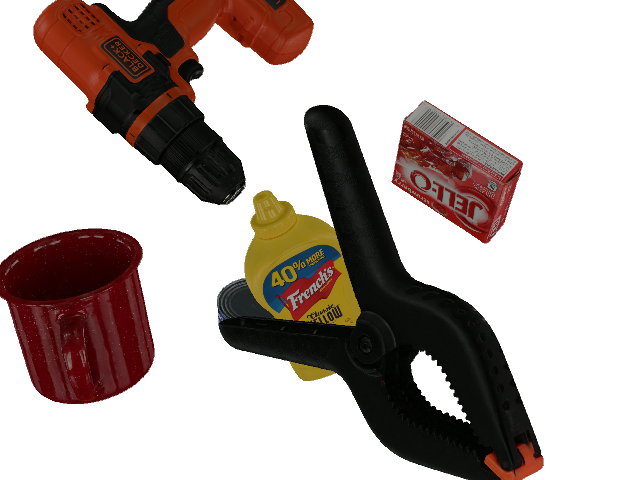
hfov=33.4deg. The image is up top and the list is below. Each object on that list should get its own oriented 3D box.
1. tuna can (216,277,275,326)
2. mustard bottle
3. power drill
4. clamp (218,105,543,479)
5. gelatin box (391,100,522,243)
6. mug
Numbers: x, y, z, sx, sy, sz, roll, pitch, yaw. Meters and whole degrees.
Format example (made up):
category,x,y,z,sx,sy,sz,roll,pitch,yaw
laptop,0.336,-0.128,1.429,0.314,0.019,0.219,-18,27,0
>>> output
category,x,y,z,sx,sy,sz,roll,pitch,yaw
tuna can,-0.072,0.080,1.190,0.086,0.034,0.086,1,36,-1
mustard bottle,-0.016,0.035,0.981,0.096,0.191,0.058,-28,30,-4
power drill,-0.086,-0.130,0.779,0.187,0.184,0.057,-44,-1,-42
clamp,0.034,0.039,0.551,0.036,0.165,0.210,-14,42,-44
gelatin box,0.097,-0.048,0.769,0.089,0.030,0.073,36,-29,19
mug,-0.149,0.055,0.670,0.093,0.081,0.117,-12,29,-9
